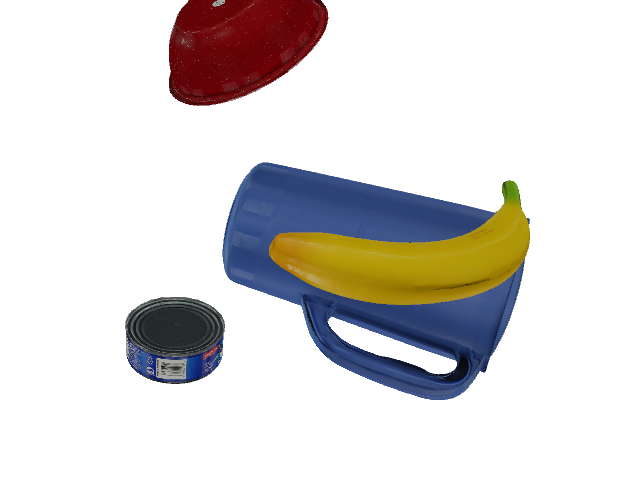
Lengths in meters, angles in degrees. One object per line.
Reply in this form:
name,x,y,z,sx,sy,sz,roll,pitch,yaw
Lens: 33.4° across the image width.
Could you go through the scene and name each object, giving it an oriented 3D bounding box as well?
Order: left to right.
tuna can,-0.127,0.087,0.930,0.086,0.034,0.086,4,31,-3
bowl,-0.077,-0.192,0.957,0.162,0.162,0.055,0,-44,35
pitcher,0.043,0.024,0.893,0.243,0.145,0.149,16,18,10
banana,0.064,0.009,0.654,0.197,0.037,0.070,-12,46,-34
